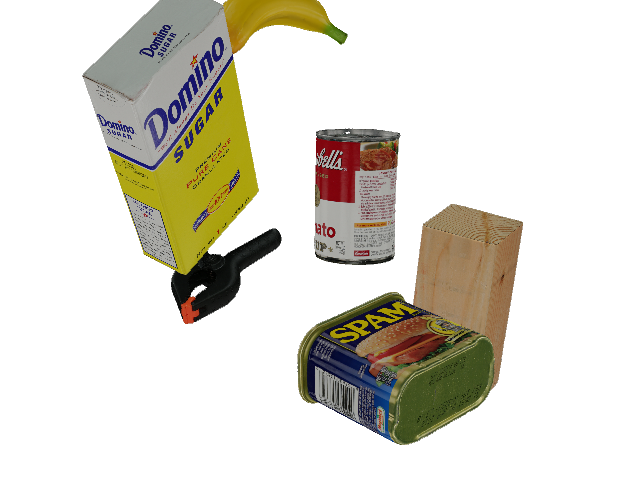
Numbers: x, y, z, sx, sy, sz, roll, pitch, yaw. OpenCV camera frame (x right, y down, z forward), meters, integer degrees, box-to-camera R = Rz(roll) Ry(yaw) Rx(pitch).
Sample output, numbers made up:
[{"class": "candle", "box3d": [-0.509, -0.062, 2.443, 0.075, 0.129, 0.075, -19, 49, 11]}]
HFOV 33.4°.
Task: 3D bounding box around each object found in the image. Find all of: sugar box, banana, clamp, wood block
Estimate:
[{"class": "sugar box", "box3d": [-0.091, -0.066, 0.698, 0.048, 0.093, 0.176, 27, -30, 20]}, {"class": "banana", "box3d": [-0.046, -0.204, 0.974, 0.070, 0.037, 0.197, 41, 32, 19]}, {"class": "clamp", "box3d": [-0.114, 0.032, 1.242, 0.120, 0.039, 0.171, -2, 40, 11]}, {"class": "wood block", "box3d": [0.162, 0.076, 1.217, 0.090, 0.206, 0.090, 16, 25, 25]}]

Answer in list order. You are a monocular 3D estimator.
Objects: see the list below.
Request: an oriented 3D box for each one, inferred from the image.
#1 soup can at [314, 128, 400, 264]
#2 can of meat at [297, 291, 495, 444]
[{"class": "soup can", "box3d": [0.029, -0.037, 0.866, 0.068, 0.102, 0.068, 1, 12, 0]}, {"class": "can of meat", "box3d": [0.050, 0.082, 0.687, 0.101, 0.057, 0.084, -20, 30, -39]}]
